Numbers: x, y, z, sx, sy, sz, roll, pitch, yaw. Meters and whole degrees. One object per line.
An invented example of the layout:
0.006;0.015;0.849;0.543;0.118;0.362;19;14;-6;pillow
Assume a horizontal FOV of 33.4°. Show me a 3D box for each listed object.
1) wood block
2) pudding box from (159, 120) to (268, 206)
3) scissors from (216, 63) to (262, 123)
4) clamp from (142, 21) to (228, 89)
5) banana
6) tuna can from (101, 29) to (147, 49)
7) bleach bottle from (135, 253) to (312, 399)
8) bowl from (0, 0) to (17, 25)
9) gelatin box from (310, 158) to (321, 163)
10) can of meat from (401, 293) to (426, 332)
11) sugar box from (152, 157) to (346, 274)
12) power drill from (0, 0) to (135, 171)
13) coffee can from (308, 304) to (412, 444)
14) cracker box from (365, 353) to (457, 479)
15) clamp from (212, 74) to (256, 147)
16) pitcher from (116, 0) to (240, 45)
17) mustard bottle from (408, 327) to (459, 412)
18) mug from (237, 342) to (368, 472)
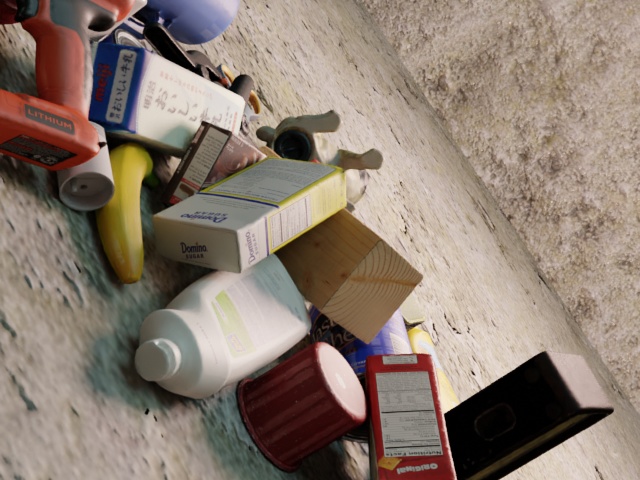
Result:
-0.007;0.001;1.073;0.206;0.090;0.090;40;0;43;wood block
-0.097;-0.056;1.025;0.039;0.090;0.113;27;-1;24;pudding box
-0.111;-0.171;1.362;0.096;0.016;0.201;51;17;-14;scissors
-0.152;-0.194;1.231;0.171;0.039;0.120;-46;120;-76;clamp
-0.163;-0.037;0.913;0.069;0.037;0.198;50;17;-23;banana
-0.193;-0.172;1.088;0.086;0.034;0.086;50;17;-22;tuna can
-0.087;0.070;0.888;0.102;0.068;0.250;58;18;5;bleach bottle
-0.292;-0.235;0.882;0.162;0.055;0.162;50;17;-22;bowl
-0.031;-0.056;1.213;0.030;0.089;0.073;54;2;-4;gelatin box
0.070;0.095;1.255;0.057;0.084;0.102;61;17;11;can of meat
-0.059;-0.026;0.958;0.175;0.093;0.048;-36;128;-49;sugar box
-0.222;-0.158;0.800;0.184;0.057;0.187;21;64;-43;power drill
0.045;0.122;1.095;0.102;0.103;0.140;45;20;-34;coffee can
0.082;0.225;0.939;0.213;0.072;0.164;-93;179;-62;cracker box
-0.097;-0.119;1.213;0.209;0.036;0.164;-10;81;-74;clamp
-0.194;-0.311;1.218;0.145;0.149;0.242;48;7;30;pitcher
0.128;0.171;1.323;0.096;0.058;0.192;37;25;-53;mustard bottle
-0.012;0.136;0.940;0.093;0.082;0.117;50;18;-23;mug
